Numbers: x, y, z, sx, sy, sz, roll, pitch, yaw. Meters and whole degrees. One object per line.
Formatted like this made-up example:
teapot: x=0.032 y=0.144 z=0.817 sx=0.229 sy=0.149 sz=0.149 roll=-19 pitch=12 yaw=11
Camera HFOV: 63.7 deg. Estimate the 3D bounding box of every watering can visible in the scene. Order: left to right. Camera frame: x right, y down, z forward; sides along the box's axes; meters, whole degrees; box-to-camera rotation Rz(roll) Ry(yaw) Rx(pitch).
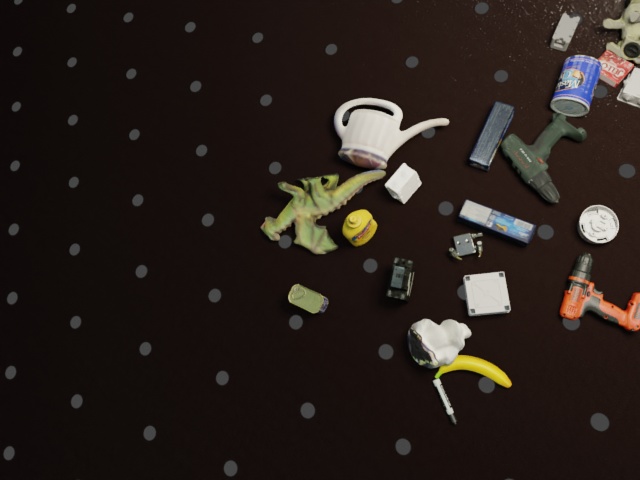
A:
watering can: x=0.196 y=-0.316 z=1.563 sx=0.349 sy=0.103 sz=0.226 roll=16 pitch=82 yaw=18

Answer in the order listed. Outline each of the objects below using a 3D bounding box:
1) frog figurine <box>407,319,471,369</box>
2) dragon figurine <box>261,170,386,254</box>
frog figurine: x=0.322 y=0.269 z=1.399 sx=0.161 sy=0.120 sz=0.139 roll=-21 pitch=47 yaw=-31
dragon figurine: x=0.005 y=-0.079 z=1.570 sx=0.409 sy=0.122 sz=0.242 roll=-5 pitch=92 yaw=14
